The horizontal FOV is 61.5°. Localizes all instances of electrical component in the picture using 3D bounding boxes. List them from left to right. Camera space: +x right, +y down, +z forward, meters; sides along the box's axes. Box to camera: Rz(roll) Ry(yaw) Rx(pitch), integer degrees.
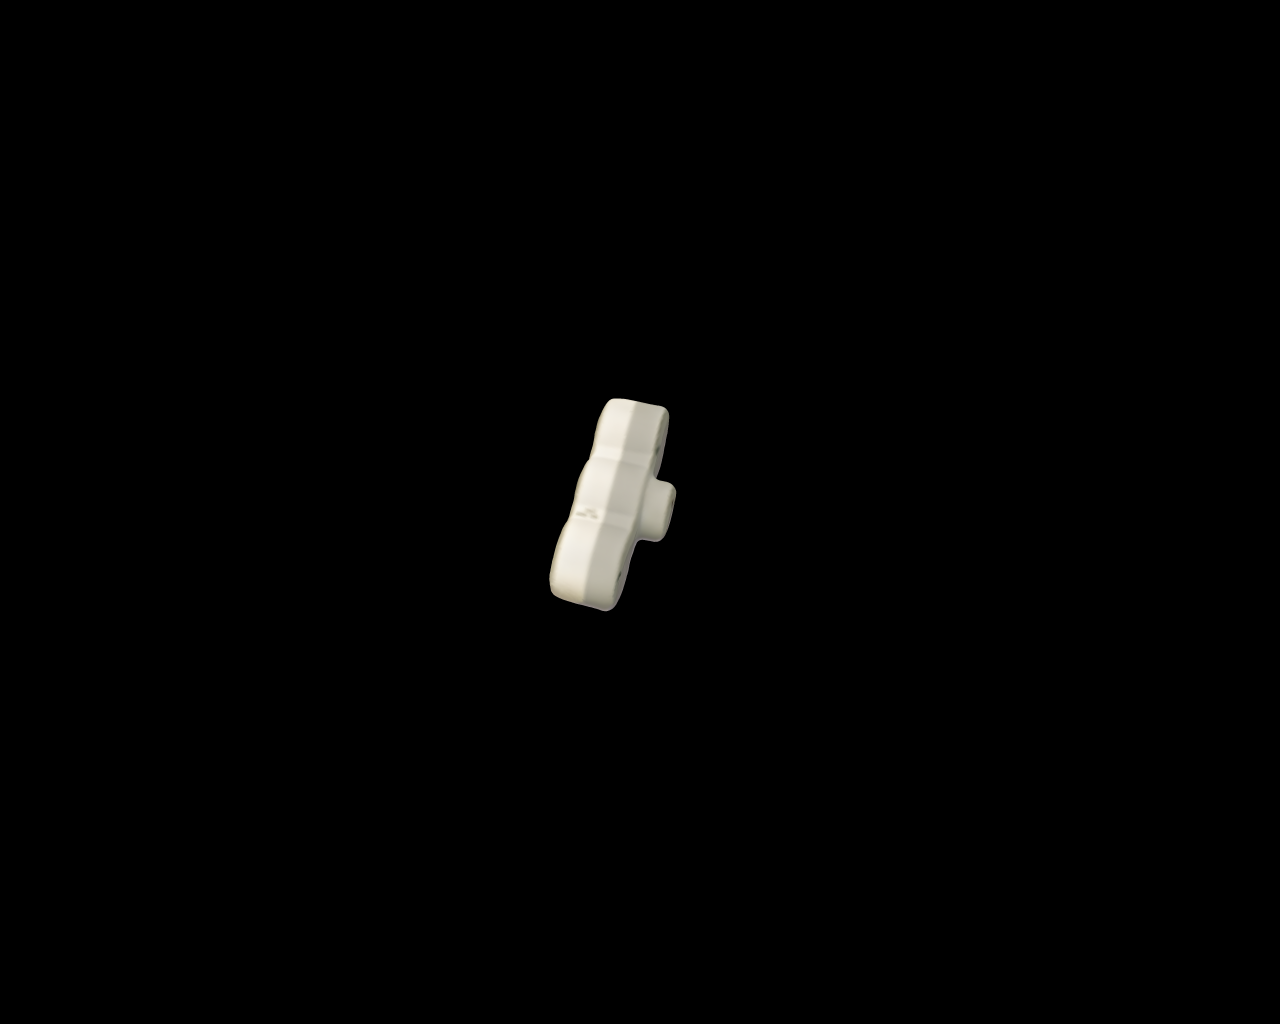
[{"bbox_3d":[0.001,-0.003,0.650,0.074,0.138,0.052,13,-28,7],"label":"electrical component"}]
